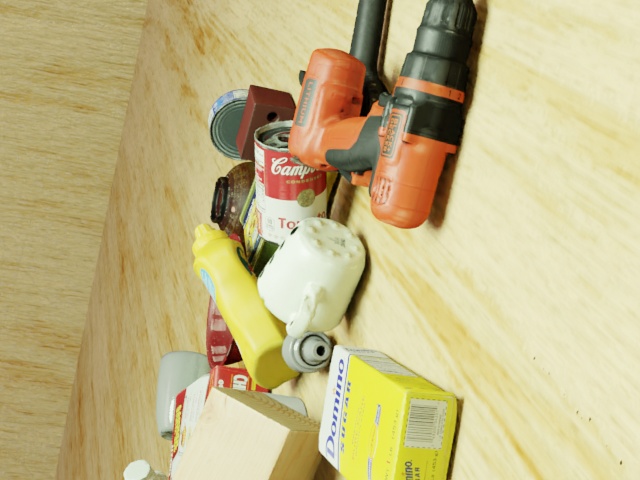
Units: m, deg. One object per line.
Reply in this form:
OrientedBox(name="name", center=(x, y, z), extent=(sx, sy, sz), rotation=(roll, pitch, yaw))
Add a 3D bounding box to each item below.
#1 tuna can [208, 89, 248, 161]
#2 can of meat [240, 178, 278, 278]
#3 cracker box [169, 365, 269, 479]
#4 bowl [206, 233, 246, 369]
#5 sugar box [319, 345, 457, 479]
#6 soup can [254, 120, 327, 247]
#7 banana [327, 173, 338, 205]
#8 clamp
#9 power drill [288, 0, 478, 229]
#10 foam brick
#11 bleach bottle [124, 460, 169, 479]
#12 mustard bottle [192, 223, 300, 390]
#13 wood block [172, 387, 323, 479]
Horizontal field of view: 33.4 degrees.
OrientedBox(name="tuna can", center=(-0.096, -0.144, 1.331), extent=(0.034, 0.086, 0.086), rotation=(-106, 30, -56))
OrientedBox(name="can of meat", center=(-0.048, -0.015, 1.163), extent=(0.102, 0.057, 0.084), rotation=(115, 154, -44))
OrientedBox(name="cracker box", center=(-0.122, 0.247, 1.243), extent=(0.214, 0.072, 0.164), rotation=(137, 139, -65))
OrientedBox(name="bowl", center=(-0.087, 0.076, 1.241), extent=(0.162, 0.055, 0.162), rotation=(-171, 90, -73))
OrientedBox(name="sugar box", center=(0.045, 0.141, 0.806), extent=(0.176, 0.048, 0.093), rotation=(-166, 84, -72))
OrientedBox(name="soup can", center=(-0.027, -0.053, 1.000), extent=(0.068, 0.068, 0.102), rotation=(-113, 20, -59))
OrientedBox(name="banana", center=(-0.011, -0.005, 1.072), extent=(0.070, 0.037, 0.198), rotation=(-150, 70, -72))
OrientedBox(name="clamp", center=(0.026, -0.132, 1.009), extent=(0.165, 0.036, 0.210), rotation=(135, 139, -52))
OrientedBox(name="power drill", center=(0.048, -0.113, 0.860), extent=(0.188, 0.057, 0.184), rotation=(25, 100, 61))
OrientedBox(name="foam brick", center=(-0.066, -0.139, 1.286), extent=(0.051, 0.053, 0.078), rotation=(-109, 31, -57))
OrientedBox(name="bleach bottle", center=(-0.156, 0.325, 1.131), extent=(0.103, 0.068, 0.251), rotation=(-118, 11, -56))
OrientedBox(name="mustard bottle", center=(-0.084, 0.057, 1.104), extent=(0.192, 0.058, 0.096), rotation=(57, 174, 31))
OrientedBox(name="wood block", center=(-0.082, 0.246, 0.955), extent=(0.091, 0.090, 0.206), rotation=(24, 91, 29))
